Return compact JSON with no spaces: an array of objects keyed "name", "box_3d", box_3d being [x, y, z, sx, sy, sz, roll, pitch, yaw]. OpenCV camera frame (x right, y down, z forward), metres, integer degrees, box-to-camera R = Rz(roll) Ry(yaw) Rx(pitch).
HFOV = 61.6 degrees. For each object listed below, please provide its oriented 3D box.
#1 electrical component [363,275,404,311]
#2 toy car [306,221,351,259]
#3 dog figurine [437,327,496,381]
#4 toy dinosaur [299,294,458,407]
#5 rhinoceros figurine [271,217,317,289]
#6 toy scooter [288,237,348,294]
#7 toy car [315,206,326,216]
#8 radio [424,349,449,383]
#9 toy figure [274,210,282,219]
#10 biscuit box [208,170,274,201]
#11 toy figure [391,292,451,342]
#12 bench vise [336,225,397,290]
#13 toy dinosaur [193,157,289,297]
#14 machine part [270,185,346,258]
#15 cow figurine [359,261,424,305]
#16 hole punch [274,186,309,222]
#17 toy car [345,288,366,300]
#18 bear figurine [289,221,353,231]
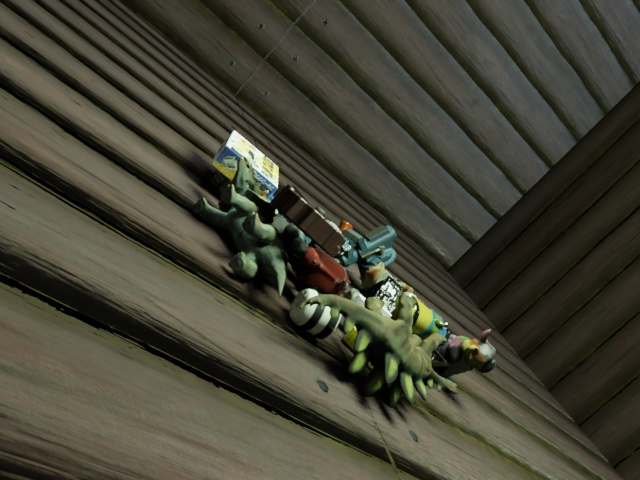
[{"name":"electrical component","box_3d":[0.132,0.161,1.310,0.058,0.115,0.134,41,54,-2]},{"name":"toy car","box_3d":[-0.003,-0.004,1.371,0.109,0.162,0.102,-17,105,-78]},{"name":"dog figurine","box_3d":[0.367,0.284,1.431,0.192,0.108,0.219,47,-30,16]},{"name":"toy dinosaur","box_3d":[0.133,0.204,1.050,0.471,0.105,0.198,41,45,-27]},{"name":"rhinoceros figurine","box_3d":[-0.051,0.028,1.249,0.073,0.112,0.190,-25,77,-33]},{"name":"toy scooter","box_3d":[0.003,0.064,1.087,0.135,0.075,0.183,36,-10,12]},{"name":"toy car","box_3d":[0.020,-0.016,1.668,0.202,0.089,0.053,49,11,20]},{"name":"radio","box_3d":[0.231,0.287,1.333,0.131,0.073,0.229,47,13,29]},{"name":"toy figure","box_3d":[-0.107,-0.029,1.377,0.058,0.064,0.155,0,23,-15]},{"name":"biscuit box","box_3d":[-0.197,-0.125,1.416,0.202,0.059,0.063,29,19,-50]},{"name":"toy figure","box_3d":[0.252,0.201,1.343,0.180,0.082,0.089,41,9,-15]},{"name":"bench vise","box_3d":[0.134,0.070,1.552,0.129,0.224,0.240,24,-42,42]},{"name":"toy dinosaur","box_3d":[-0.130,-0.004,1.112,0.192,0.131,0.405,26,27,-52]},{"name":"machine part","box_3d":[-0.022,-0.039,1.129,0.179,0.056,0.179,43,-1,0]},{"name":"cow figurine","box_3d":[0.188,0.131,1.442,0.127,0.085,0.194,32,-9,41]},{"name":"hole punch","box_3d":[-0.110,-0.092,1.566,0.116,0.092,0.142,-7,46,-34]},{"name":"toy car","box_3d":[0.153,0.199,1.437,0.201,0.056,0.074,40,5,-18]},{"name":"bear figurine","box_3d":[-0.015,-0.030,1.533,0.120,0.132,0.195,3,-25,43]}]
